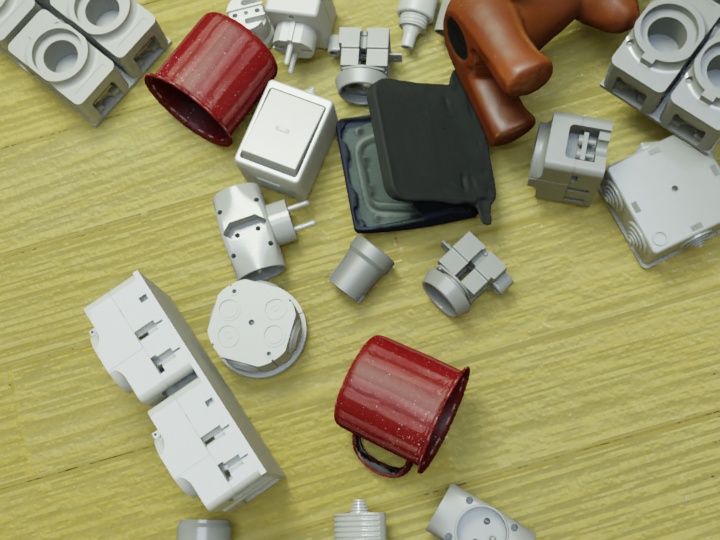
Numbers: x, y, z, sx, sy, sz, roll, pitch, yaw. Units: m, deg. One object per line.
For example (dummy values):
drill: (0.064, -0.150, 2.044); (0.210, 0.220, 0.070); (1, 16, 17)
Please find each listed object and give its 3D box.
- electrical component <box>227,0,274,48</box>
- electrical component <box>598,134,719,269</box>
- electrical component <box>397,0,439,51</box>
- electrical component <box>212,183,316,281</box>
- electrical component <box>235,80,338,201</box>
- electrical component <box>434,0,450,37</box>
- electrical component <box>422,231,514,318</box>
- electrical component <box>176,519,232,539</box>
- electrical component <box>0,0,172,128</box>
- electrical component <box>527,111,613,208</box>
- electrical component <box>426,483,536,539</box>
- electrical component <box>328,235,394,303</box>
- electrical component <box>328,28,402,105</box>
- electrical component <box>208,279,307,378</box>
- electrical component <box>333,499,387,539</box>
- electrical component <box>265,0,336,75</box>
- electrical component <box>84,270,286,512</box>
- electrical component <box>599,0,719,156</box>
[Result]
electrical component: (-0.098, -0.220, 0.962); (0.040, 0.046, 0.040); (-1, 77, 4)
electrical component: (0.258, -0.061, 0.898); (0.100, 0.048, 0.099); (-26, 77, -2)
electrical component: (0.049, -0.226, 0.959); (0.035, 0.035, 0.061); (13, 81, 7)
electrical component: (-0.078, -0.037, 0.920); (0.079, 0.043, 0.077); (-19, 77, 0)
electrical component: (-0.060, -0.118, 0.928); (0.062, 0.061, 0.096); (21, 80, 9)
electrical component: (0.113, -0.237, 0.949); (0.079, 0.043, 0.077); (15, 94, -13)
electrical component: (0.085, 0.006, 0.898); (0.055, 0.048, 0.066); (-43, 78, -13)
electrical component: (-0.126, 0.228, 0.862); (0.045, 0.045, 0.055); (0, 77, 4)
electrical component: (-0.280, -0.232, 0.971); (0.186, 0.060, 0.105); (38, 82, 11)
electrical component: (0.171, -0.091, 0.890); (0.056, 0.089, 0.050); (11, 78, 7)
electrical component: (0.086, 0.222, 0.848); (0.077, 0.044, 0.079); (30, 81, 10)
electrical component: (0.000, 0.000, 0.909); (0.040, 0.040, 0.046); (38, 88, 11)
electrical component: (0.003, -0.179, 0.946); (0.066, 0.048, 0.055); (2, 70, 4)
electrical component: (-0.086, 0.048, 0.897); (0.080, 0.051, 0.080); (-1, 77, 4)
electrical component: (0.001, 0.223, 0.855); (0.043, 0.043, 0.081); (-2, 77, 4)
electrical component: (-0.055, -0.211, 0.945); (0.047, 0.065, 0.076); (9, 78, 10)
electrical component: (-0.142, 0.103, 0.861); (0.060, 0.105, 0.186); (-34, 77, -4)
electrical component: (0.295, -0.203, 0.870); (0.105, 0.060, 0.186); (36, 82, 12)
